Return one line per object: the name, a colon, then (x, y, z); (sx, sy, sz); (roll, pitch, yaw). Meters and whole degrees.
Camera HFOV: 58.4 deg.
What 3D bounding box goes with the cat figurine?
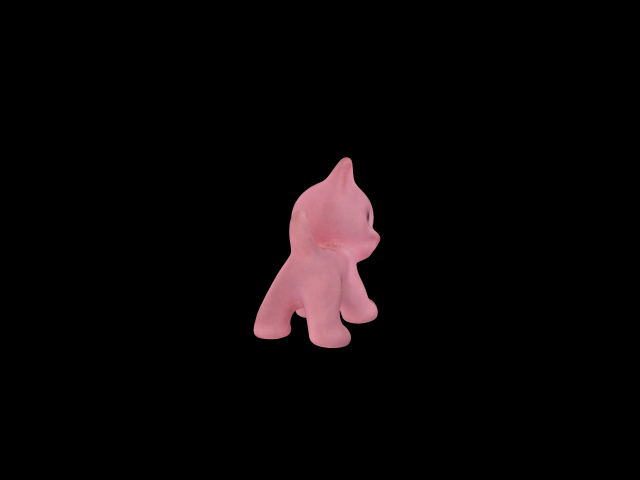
cat figurine: (0.004, 0.001, 0.400); (0.067, 0.118, 0.128); (2, 7, 18)
